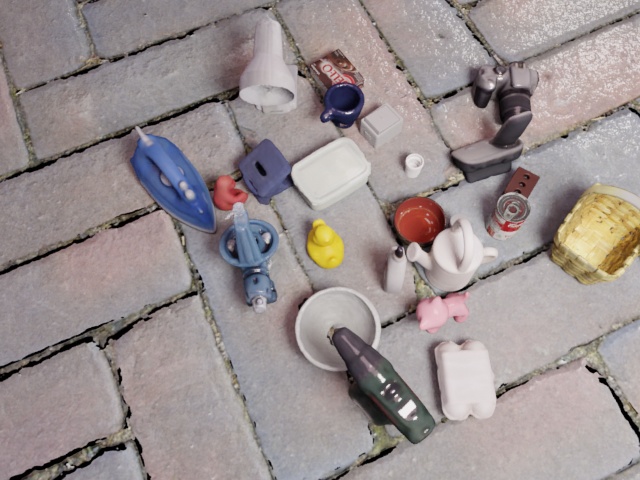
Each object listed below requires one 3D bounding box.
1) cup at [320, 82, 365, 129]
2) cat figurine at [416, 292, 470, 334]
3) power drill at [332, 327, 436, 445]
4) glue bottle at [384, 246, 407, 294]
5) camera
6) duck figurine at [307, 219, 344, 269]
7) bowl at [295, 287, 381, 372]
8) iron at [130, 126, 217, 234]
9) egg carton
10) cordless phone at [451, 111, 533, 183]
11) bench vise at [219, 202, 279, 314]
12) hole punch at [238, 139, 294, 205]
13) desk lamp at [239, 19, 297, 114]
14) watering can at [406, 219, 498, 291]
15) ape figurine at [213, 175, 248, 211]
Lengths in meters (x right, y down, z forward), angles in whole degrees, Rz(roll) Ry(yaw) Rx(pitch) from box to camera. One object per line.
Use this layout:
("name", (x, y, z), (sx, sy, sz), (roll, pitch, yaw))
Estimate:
("cup", (0.046, -0.292, 1.317), (0.118, 0.095, 0.091), (-43, 73, -15))
("cat figurine", (0.238, 0.136, 1.125), (0.128, 0.118, 0.067), (-23, 69, -8))
("power drill", (0.103, 0.265, 1.024), (0.076, 0.208, 0.229), (-41, 73, -14))
("glue bottle", (0.150, 0.047, 1.133), (0.037, 0.173, 0.078), (0, 67, 1))
("camera", (0.435, -0.336, 1.326), (0.143, 0.101, 0.137), (2, 68, 2))
("duck figurine", (0.011, 0.004, 1.200), (0.077, 0.086, 0.104), (-20, 69, -7))
("bowl", (0.035, 0.182, 1.132), (0.167, 0.075, 0.167), (0, 68, 1))
("iron", (-0.312, -0.132, 1.231), (0.119, 0.141, 0.258), (-39, 72, -14))
("egg carton", (0.278, 0.267, 1.096), (0.107, 0.069, 0.150), (-5, 68, -1))
("cordless phone", (0.371, -0.213, 1.230), (0.147, 0.185, 0.094), (-22, 69, -8))
("bench vise", (-0.125, 0.028, 1.120), (0.121, 0.220, 0.207), (-28, 70, -10))
("hole punch", (-0.121, -0.150, 1.263), (0.101, 0.091, 0.108), (-33, 71, -12))
("desk lamp", (-0.112, -0.372, 1.288), (0.118, 0.213, 0.203), (-1, 67, 1))
("watering can", (0.262, 0.028, 1.127), (0.173, 0.194, 0.101), (-22, 69, -8))
("ape figurine", (-0.201, -0.109, 1.247), (0.076, 0.092, 0.077), (-32, 70, -11))
